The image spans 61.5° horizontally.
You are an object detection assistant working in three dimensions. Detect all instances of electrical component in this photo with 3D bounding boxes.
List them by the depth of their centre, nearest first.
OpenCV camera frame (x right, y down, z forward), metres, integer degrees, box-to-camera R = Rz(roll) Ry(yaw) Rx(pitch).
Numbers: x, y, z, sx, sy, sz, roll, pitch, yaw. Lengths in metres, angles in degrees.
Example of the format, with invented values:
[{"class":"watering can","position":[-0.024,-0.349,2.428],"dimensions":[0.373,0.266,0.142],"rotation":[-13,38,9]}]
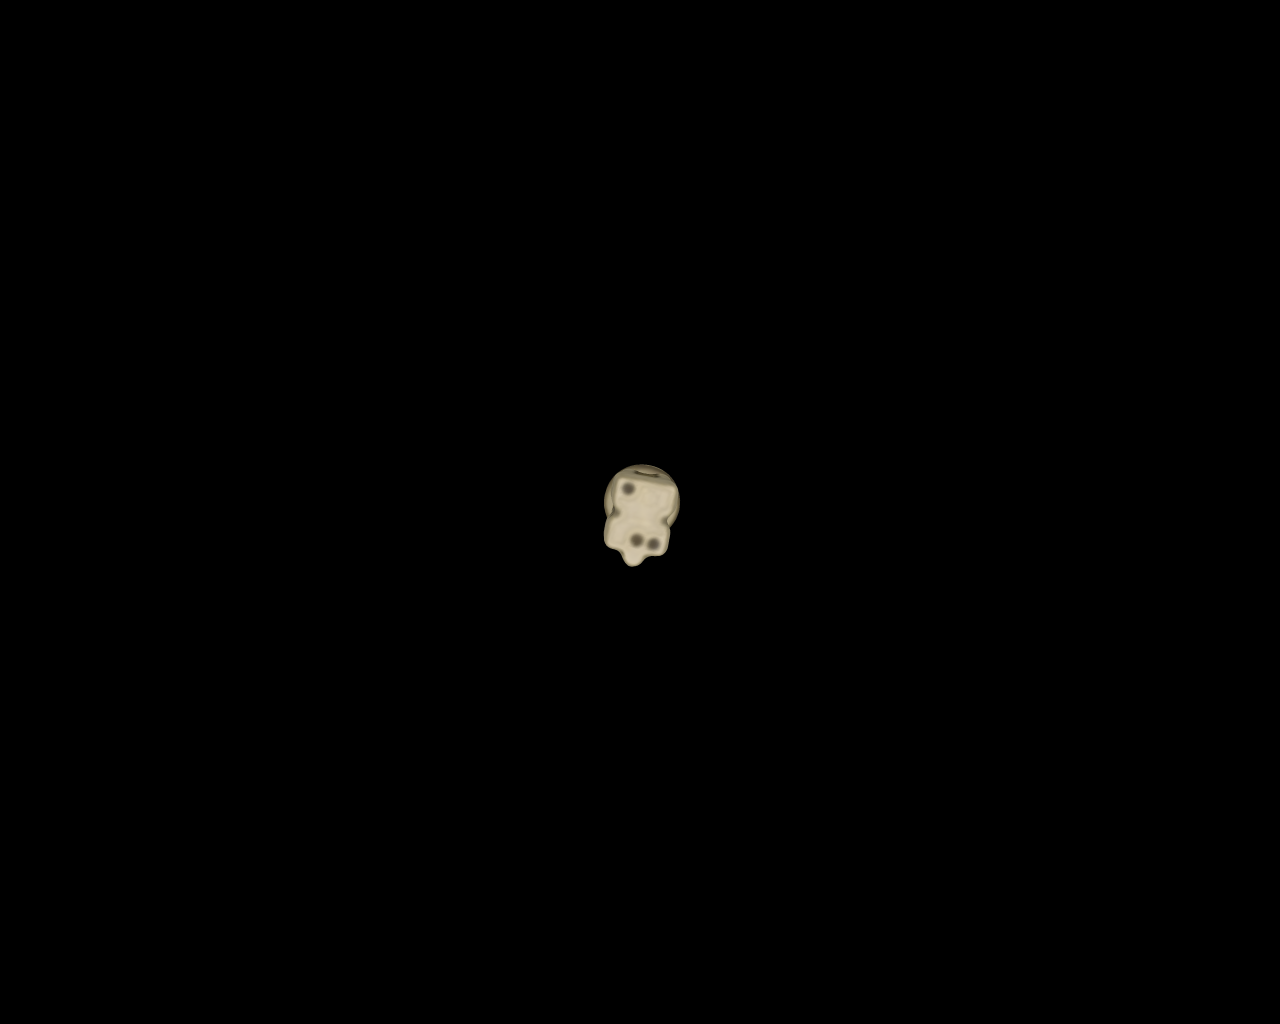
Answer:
[{"class":"electrical component","position":[0.001,-0.003,0.650],"dimensions":[0.048,0.066,0.055],"rotation":[11,12,-2]}]
